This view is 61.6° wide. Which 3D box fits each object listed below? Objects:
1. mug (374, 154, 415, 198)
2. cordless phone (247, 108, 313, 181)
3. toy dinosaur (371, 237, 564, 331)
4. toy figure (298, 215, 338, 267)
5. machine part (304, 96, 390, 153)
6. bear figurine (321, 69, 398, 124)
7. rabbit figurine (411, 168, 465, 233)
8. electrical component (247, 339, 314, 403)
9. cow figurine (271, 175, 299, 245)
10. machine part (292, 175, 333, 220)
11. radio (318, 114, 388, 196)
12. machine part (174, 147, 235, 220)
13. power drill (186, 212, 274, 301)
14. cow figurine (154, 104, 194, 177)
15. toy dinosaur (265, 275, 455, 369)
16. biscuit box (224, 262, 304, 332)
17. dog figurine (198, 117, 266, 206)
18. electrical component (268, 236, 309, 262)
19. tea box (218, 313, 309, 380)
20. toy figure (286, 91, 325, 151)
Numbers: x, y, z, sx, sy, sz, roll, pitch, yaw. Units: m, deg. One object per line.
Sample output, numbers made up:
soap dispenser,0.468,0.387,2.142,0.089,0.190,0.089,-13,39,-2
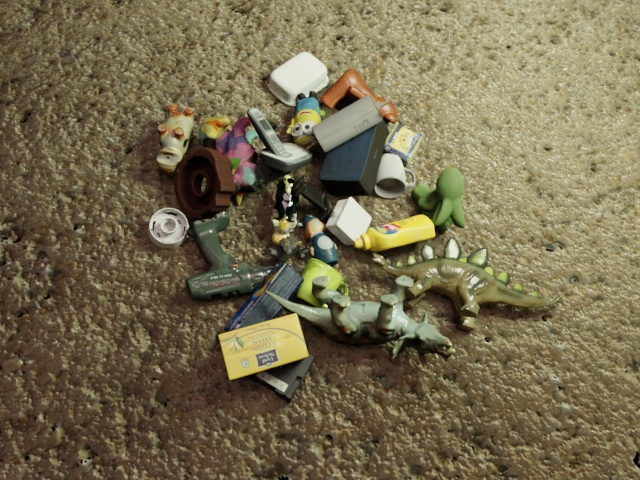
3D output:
mug,0.196,-0.175,1.416,0.110,0.080,0.107,2,55,1
cordless phone,-0.112,-0.255,1.368,0.184,0.089,0.146,59,32,-4
toy dinosaur,0.348,0.105,1.274,0.472,0.105,0.198,20,60,1
toy figure,-0.002,-0.004,1.328,0.064,0.058,0.154,5,52,-47
machine part,0.068,-0.294,1.369,0.243,0.079,0.079,-27,66,8
bear figurine,0.119,-0.378,1.508,0.195,0.132,0.120,42,27,-15
rabbit figurine,0.303,-0.102,1.335,0.121,0.170,0.159,1,63,-3
electrical component,-0.080,0.270,1.180,0.115,0.058,0.134,30,65,8
cow figurine,-0.084,-0.072,1.331,0.068,0.098,0.167,6,62,-8
machine part,-0.011,-0.100,1.335,0.039,0.138,0.084,-29,39,29
radio,0.089,-0.224,1.409,0.131,0.073,0.229,0,58,30
machine part,-0.283,-0.136,1.316,0.056,0.179,0.179,1,51,-55
power drill,-0.217,0.040,1.281,0.232,0.086,0.207,-18,73,-14
cow figurine,-0.380,-0.247,1.396,0.085,0.127,0.195,7,49,-2
toy dinosaur,0.089,0.180,1.185,0.405,0.191,0.131,3,29,11
biscuit box,-0.126,0.145,1.209,0.062,0.059,0.202,43,76,-19
dog figurine,-0.230,-0.202,1.380,0.192,0.108,0.219,1,70,6
electrical component,-0.072,0.024,1.288,0.078,0.102,0.045,-43,68,4
tea box,-0.119,0.223,1.123,0.170,0.068,0.098,-16,77,-12
toy figure,-0.031,-0.324,1.472,0.082,0.089,0.180,-23,47,31
